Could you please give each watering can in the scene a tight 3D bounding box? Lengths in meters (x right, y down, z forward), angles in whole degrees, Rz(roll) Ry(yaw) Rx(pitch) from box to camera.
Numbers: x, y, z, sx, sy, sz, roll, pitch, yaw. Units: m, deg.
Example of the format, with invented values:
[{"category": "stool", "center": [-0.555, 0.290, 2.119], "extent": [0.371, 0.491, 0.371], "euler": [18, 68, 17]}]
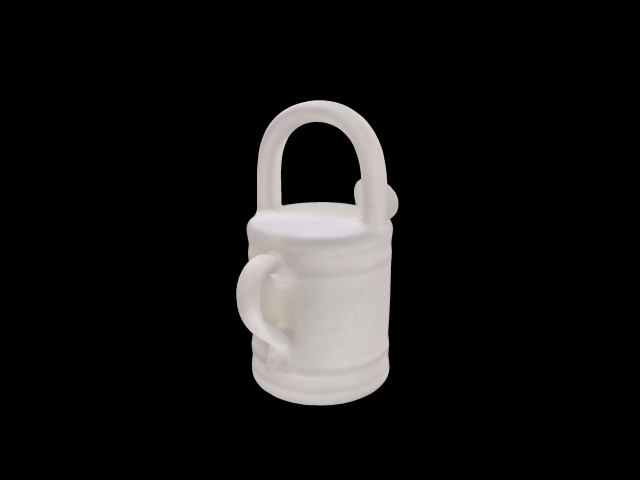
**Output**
[{"category": "watering can", "center": [0.002, 0.001, 0.401], "extent": [0.100, 0.194, 0.173], "euler": [3, 18, 9]}]
